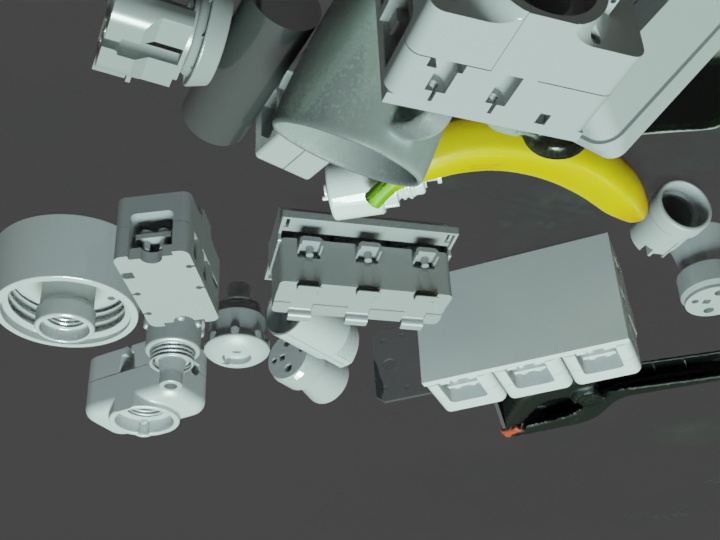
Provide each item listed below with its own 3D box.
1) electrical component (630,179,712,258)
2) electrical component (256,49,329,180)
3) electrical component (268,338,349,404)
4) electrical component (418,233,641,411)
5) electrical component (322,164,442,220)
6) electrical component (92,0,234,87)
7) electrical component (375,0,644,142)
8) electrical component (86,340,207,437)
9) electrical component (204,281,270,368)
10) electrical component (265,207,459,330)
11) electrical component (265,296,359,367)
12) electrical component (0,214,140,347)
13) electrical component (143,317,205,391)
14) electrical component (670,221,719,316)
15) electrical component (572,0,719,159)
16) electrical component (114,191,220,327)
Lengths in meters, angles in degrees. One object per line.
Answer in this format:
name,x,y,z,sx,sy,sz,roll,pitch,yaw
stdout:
electrical component,0.211,-0.034,0.733,0.040,0.040,0.046,6,152,-13
electrical component,-0.011,-0.086,0.625,0.077,0.047,0.066,22,140,-34
electrical component,-0.042,0.080,0.884,0.045,0.045,0.055,-23,142,28
electrical component,0.123,0.042,0.797,0.150,0.089,0.061,-14,146,18
electrical component,0.012,-0.055,0.681,0.078,0.040,0.040,-8,147,6
electrical component,-0.099,-0.126,0.547,0.057,0.058,0.078,14,144,-19
electrical component,0.057,-0.139,0.452,0.089,0.150,0.061,9,146,-18
electrical component,-0.176,0.098,0.889,0.095,0.059,0.054,-18,145,22
electrical component,-0.091,0.039,0.799,0.048,0.062,0.048,-2,147,-1
electrical component,0.000,0.000,0.745,0.121,0.063,0.078,5,147,-12
electrical component,-0.030,0.045,0.832,0.043,0.043,0.081,-25,141,30
electrical component,-0.205,0.016,0.755,0.108,0.060,0.108,-2,148,-1
electrical component,-0.145,0.062,0.832,0.048,0.062,0.048,-2,147,-1
electrical component,0.248,-0.001,0.772,0.045,0.055,0.045,-2,147,-1
electrical component,0.124,-0.118,0.516,0.113,0.078,0.057,-47,138,-7
electrical component,-0.128,-0.010,0.727,0.050,0.055,0.089,-6,147,4
